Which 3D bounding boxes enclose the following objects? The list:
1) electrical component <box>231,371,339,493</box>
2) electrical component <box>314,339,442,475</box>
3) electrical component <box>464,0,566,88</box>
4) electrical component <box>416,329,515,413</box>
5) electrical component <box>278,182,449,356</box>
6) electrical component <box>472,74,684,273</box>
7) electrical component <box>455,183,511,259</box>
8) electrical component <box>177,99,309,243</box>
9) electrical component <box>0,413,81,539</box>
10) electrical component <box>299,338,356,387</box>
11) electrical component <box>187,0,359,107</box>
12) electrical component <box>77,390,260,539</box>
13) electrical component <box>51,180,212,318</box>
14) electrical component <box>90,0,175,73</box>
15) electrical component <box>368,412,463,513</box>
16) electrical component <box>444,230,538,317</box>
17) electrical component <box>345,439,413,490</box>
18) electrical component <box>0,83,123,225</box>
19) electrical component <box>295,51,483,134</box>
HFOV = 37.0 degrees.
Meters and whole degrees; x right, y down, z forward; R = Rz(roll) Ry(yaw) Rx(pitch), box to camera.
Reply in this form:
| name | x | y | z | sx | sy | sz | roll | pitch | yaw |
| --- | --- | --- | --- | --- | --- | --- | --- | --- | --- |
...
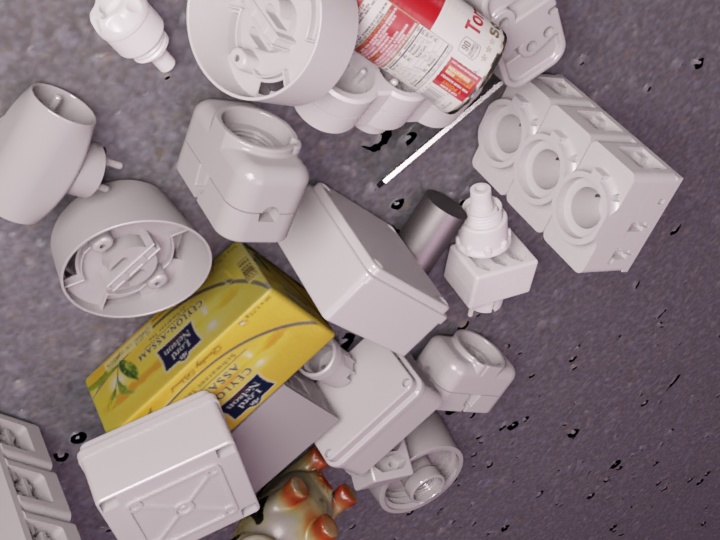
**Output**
| name | x | y | z | sx | sy | sz | roll | pitch | yaw |
| --- | --- | --- | --- | --- | --- | --- | --- | --- | --- |
| electrical component | -0.108 | 0.141 | 0.921 | 0.150 | 0.061 | 0.089 | -42 | 141 | 6 |
| electrical component | 0.006 | 0.120 | 0.973 | 0.113 | 0.078 | 0.057 | -43 | 143 | 8 |
| electrical component | 0.101 | -0.184 | 0.756 | 0.054 | 0.059 | 0.095 | -34 | 141 | -3 |
| electrical component | 0.101 | 0.097 | 1.039 | 0.095 | 0.053 | 0.059 | 10 | 122 | -42 |
| electrical component | 0.000 | 0.000 | 0.826 | 0.056 | 0.108 | 0.109 | -45 | 140 | 14 |
| electrical component | 0.160 | -0.078 | 0.833 | 0.062 | 0.150 | 0.089 | -3 | 130 | -36 |
| electrical component | 0.104 | -0.044 | 0.910 | 0.048 | 0.048 | 0.062 | -23 | 132 | -16 |
| electrical component | -0.077 | -0.070 | 0.710 | 0.054 | 0.095 | 0.059 | -1 | 129 | -35 |
| electrical component | -0.262 | 0.188 | 0.784 | 0.089 | 0.150 | 0.062 | -45 | 139 | 10 |
| electrical component | -0.029 | 0.080 | 0.939 | 0.040 | 0.040 | 0.046 | -42 | 146 | 6 |
| electrical component | -0.052 | -0.149 | 0.652 | 0.064 | 0.099 | 0.099 | 8 | 124 | -48 |
| electrical component | -0.142 | 0.158 | 0.812 | 0.109 | 0.056 | 0.108 | -24 | 140 | -11 |
| electrical component | -0.158 | -0.011 | 0.733 | 0.099 | 0.064 | 0.099 | -20 | 138 | -20 |
| electrical component | -0.133 | -0.141 | 0.647 | 0.035 | 0.035 | 0.061 | -39 | 143 | 3 |
| electrical component | 0.055 | 0.203 | 1.104 | 0.108 | 0.060 | 0.108 | -20 | 138 | -19 |
| electrical component | 0.114 | 0.012 | 0.971 | 0.066 | 0.047 | 0.076 | -15 | 137 | -24 |
| electrical component | 0.006 | 0.179 | 1.048 | 0.047 | 0.065 | 0.077 | -5 | 160 | -33 |
| electrical component | -0.187 | -0.068 | 0.672 | 0.079 | 0.044 | 0.077 | 15 | 119 | -44 |
| electrical component | 0.013 | -0.122 | 0.763 | 0.138 | 0.052 | 0.073 | -7 | 158 | -31 |
